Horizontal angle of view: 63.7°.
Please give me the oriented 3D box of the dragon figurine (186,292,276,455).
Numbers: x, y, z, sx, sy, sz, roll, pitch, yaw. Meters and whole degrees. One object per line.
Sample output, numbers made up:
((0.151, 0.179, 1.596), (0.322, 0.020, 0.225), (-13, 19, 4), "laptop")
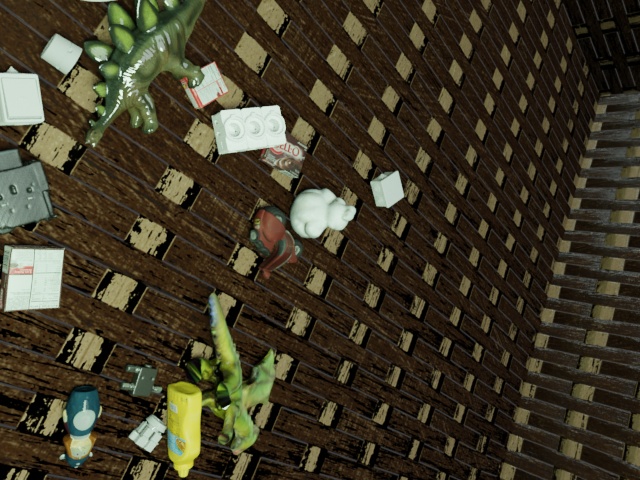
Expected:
((-0.189, 0.318, 1.216), (0.243, 0.122, 0.410), (2, 94, -62), "dragon figurine")

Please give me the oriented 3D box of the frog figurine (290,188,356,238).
((0.004, -0.066, 1.314), (0.120, 0.159, 0.140), (50, 60, -33), "frog figurine")
